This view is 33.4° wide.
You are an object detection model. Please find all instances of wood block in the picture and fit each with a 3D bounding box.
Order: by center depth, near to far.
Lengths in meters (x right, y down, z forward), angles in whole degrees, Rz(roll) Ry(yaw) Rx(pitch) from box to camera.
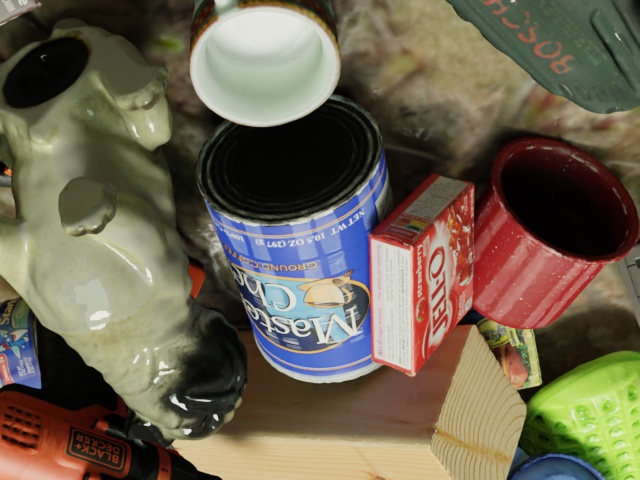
[{"bbox_3d":[0.013,0.117,0.689,0.207,0.090,0.090,-5,135,37],"label":"wood block"}]

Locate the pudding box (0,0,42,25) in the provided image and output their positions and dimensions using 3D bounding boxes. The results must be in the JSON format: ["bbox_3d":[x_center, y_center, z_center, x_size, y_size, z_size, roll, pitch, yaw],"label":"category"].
[{"bbox_3d":[-0.190,-0.138,0.474,0.090,0.039,0.113,-25,121,4],"label":"pudding box"}]

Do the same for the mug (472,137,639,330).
[{"bbox_3d":[0.136,-0.004,0.641,0.117,0.093,0.082,-23,154,-36],"label":"mug"}]

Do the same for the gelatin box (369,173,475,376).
[{"bbox_3d":[0.058,0.019,0.590,0.030,0.073,0.089,17,128,29],"label":"gelatin box"}]

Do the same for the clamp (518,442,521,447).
[{"bbox_3d":[0.156,0.170,0.852,0.120,0.039,0.171,2,135,-1],"label":"clamp"}]

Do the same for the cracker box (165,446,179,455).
[{"bbox_3d":[-0.172,0.224,0.862,0.214,0.072,0.164,-31,132,24],"label":"cracker box"}]

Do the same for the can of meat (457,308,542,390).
[{"bbox_3d":[0.101,0.066,0.725,0.084,0.057,0.102,-13,136,7],"label":"can of meat"}]

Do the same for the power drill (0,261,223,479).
[{"bbox_3d":[-0.112,0.086,0.635,0.184,0.187,0.057,27,128,-27],"label":"power drill"}]

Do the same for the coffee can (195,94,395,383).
[{"bbox_3d":[-0.004,0.001,0.615,0.103,0.103,0.140,-10,136,6],"label":"coffee can"}]

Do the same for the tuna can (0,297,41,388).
[{"bbox_3d":[-0.177,0.075,0.694,0.034,0.086,0.086,-18,135,12],"label":"tuna can"}]

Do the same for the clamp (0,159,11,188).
[{"bbox_3d":[-0.235,-0.092,0.550,0.209,0.036,0.165,24,131,-21],"label":"clamp"}]

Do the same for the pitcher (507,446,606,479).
[{"bbox_3d":[0.091,0.217,0.788,0.144,0.149,0.243,20,159,-30],"label":"pitcher"}]
